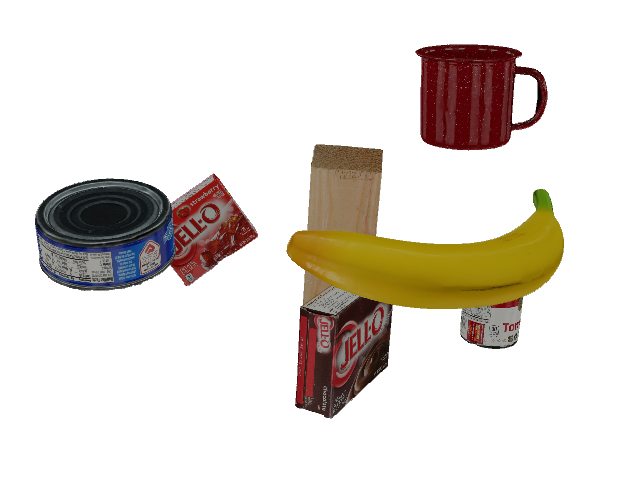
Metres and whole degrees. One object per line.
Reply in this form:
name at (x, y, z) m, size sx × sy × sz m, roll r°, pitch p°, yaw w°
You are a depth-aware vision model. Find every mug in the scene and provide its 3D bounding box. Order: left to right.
mug at (0.142, -0.127, 0.949) m, size 0.117 × 0.081 × 0.093 m, roll 4°, pitch 18°, yaw 12°

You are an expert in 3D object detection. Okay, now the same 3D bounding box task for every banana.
banana at (0.076, 0.011, 0.617) m, size 0.197 × 0.037 × 0.070 m, roll -9°, pitch 39°, yaw -33°

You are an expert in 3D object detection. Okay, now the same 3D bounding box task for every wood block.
wood block at (0.028, -0.011, 1.384) m, size 0.090 × 0.206 × 0.090 m, roll 5°, pitch 25°, yaw 2°

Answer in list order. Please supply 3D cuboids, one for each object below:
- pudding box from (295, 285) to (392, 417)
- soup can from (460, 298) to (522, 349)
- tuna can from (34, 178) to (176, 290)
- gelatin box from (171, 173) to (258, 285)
pudding box at (0.021, 0.080, 0.874) m, size 0.039 × 0.090 × 0.113 m, roll 13°, pitch 23°, yaw 23°
soup can at (0.194, 0.063, 1.203) m, size 0.068 × 0.102 × 0.068 m, roll 2°, pitch 19°, yaw -1°
tuna can at (-0.134, -0.006, 0.669) m, size 0.086 × 0.034 × 0.086 m, roll 0°, pitch 31°, yaw 0°
gelatin box at (-0.118, -0.010, 1.050) m, size 0.089 × 0.073 × 0.030 m, roll -35°, pitch 20°, yaw 1°
